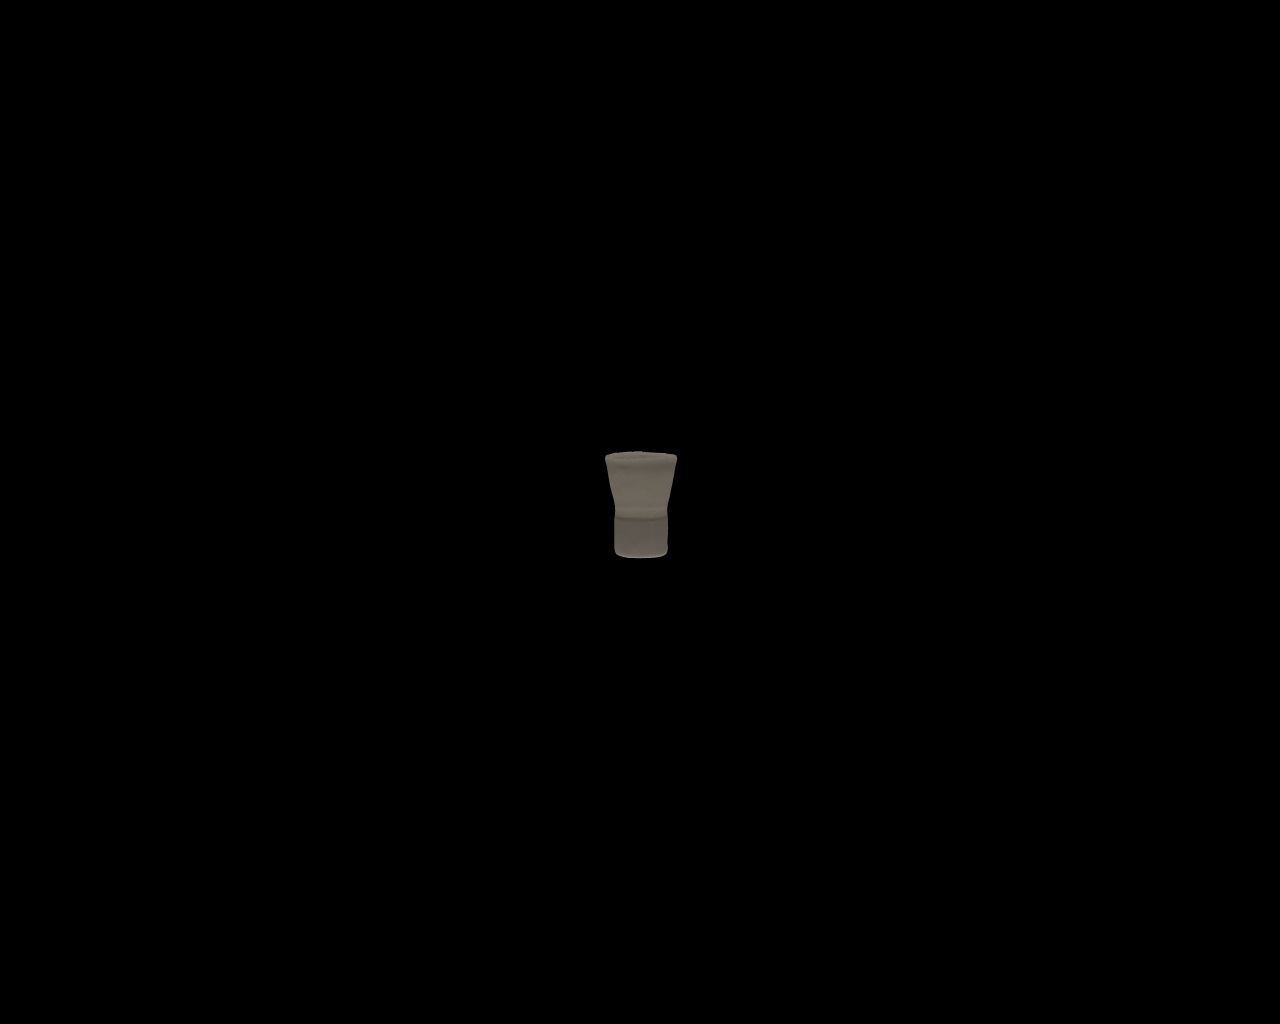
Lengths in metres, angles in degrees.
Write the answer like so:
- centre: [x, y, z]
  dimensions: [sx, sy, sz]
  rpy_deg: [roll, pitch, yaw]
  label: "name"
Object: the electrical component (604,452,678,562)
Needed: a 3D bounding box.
- centre: [0.001, -0.003, 0.650]
  dimensions: [0.044, 0.065, 0.044]
  rpy_deg: [0, 7, 0]
  label: "electrical component"
